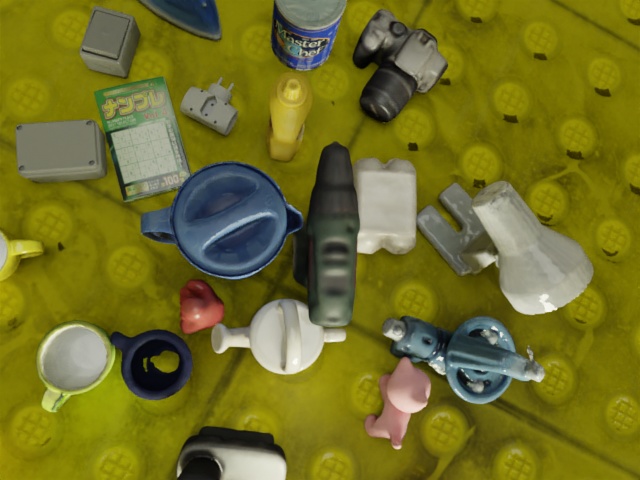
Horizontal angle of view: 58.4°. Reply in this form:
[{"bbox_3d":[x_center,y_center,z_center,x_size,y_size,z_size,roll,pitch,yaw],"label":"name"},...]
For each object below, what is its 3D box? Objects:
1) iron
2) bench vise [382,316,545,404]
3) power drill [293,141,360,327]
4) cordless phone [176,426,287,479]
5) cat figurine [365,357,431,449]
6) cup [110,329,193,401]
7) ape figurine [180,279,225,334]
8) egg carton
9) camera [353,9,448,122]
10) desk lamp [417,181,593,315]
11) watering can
[{"bbox_3d":[-0.236,-0.424,0.847,0.119,0.141,0.258,-43,89,-11],"label":"iron"},{"bbox_3d":[0.192,0.165,0.783,0.207,0.219,0.121,2,82,-7],"label":"bench vise"},{"bbox_3d":[0.007,0.003,0.786,0.075,0.208,0.230,0,82,-7],"label":"power drill"},{"bbox_3d":[-0.115,0.306,0.740,0.147,0.185,0.094,4,82,-7],"label":"cordless phone"},{"bbox_3d":[0.118,0.233,0.815,0.067,0.117,0.128,18,80,-4],"label":"cat figurine"},{"bbox_3d":[-0.231,0.163,0.790,0.118,0.095,0.092,32,79,-2],"label":"cup"},{"bbox_3d":[-0.174,0.096,0.808,0.076,0.092,0.078,28,80,-3],"label":"ape figurine"},{"bbox_3d":[0.095,-0.052,0.876,0.107,0.069,0.150,2,82,-7],"label":"egg carton"},{"bbox_3d":[0.110,-0.266,0.892,0.143,0.100,0.137,35,79,-1],"label":"camera"},{"bbox_3d":[0.254,0.003,0.817,0.118,0.213,0.203,-42,89,-11],"label":"desk lamp"},{"bbox_3d":[-0.053,0.131,0.768,0.173,0.194,0.101,-23,85,-10],"label":"watering can"}]
